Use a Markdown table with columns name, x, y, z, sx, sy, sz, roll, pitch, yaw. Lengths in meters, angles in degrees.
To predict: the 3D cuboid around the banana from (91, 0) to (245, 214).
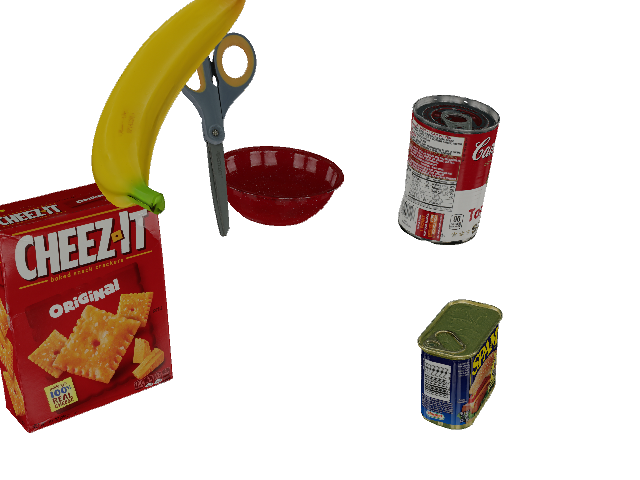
| name | x | y | z | sx | sy | sz | roll | pitch | yaw |
| --- | --- | --- | --- | --- | --- | --- | --- | --- | --- |
| banana | -0.100 | -0.087 | 0.666 | 0.070 | 0.197 | 0.037 | 2 | -37 | 16 |

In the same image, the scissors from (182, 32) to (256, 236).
| name | x | y | z | sx | sy | sz | roll | pitch | yaw |
| --- | --- | --- | --- | --- | --- | --- | --- | --- | --- |
| scissors | -0.085 | -0.112 | 1.005 | 0.096 | 0.202 | 0.016 | -20 | -2 | -25 |

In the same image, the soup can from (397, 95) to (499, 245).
| name | x | y | z | sx | sy | sz | roll | pitch | yaw |
| --- | --- | --- | --- | --- | --- | --- | --- | --- | --- |
| soup can | 0.100 | -0.056 | 0.850 | 0.068 | 0.102 | 0.068 | 5 | 29 | -3 |

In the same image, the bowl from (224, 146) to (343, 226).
| name | x | y | z | sx | sy | sz | roll | pitch | yaw |
| --- | --- | --- | --- | --- | --- | --- | --- | --- | --- |
| bowl | -0.054 | -0.061 | 1.299 | 0.162 | 0.055 | 0.162 | 5 | 26 | -3 |

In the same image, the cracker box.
| name | x | y | z | sx | sy | sz | roll | pitch | yaw |
| --- | --- | --- | --- | --- | --- | --- | --- | --- | --- |
| cracker box | -0.235 | 0.061 | 1.048 | 0.163 | 0.214 | 0.072 | -17 | 28 | -32 |

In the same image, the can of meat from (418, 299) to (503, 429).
| name | x | y | z | sx | sy | sz | roll | pitch | yaw |
| --- | --- | --- | --- | --- | --- | --- | --- | --- | --- |
| can of meat | 0.132 | 0.117 | 1.012 | 0.058 | 0.084 | 0.101 | 11 | 29 | 25 |
